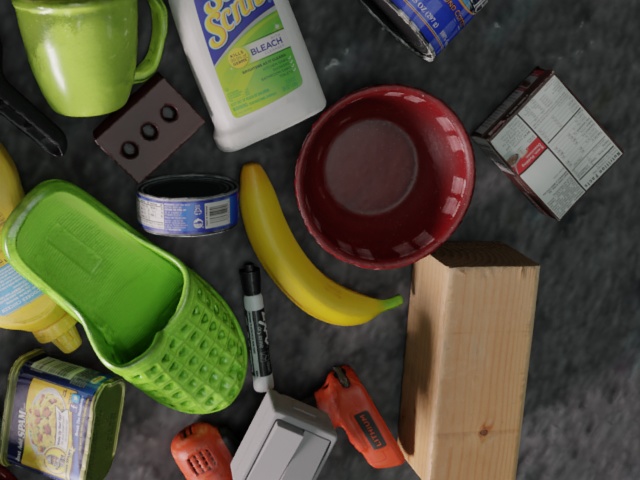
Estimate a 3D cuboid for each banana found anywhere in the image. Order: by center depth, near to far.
[{"bbox_3d":[-0.014,0.018,0.950,0.197,0.037,0.069,43,74,-21],"label":"banana"}]

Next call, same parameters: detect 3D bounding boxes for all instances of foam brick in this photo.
[{"bbox_3d":[-0.142,-0.093,0.879,0.078,0.051,0.053,-43,110,1],"label":"foam brick"}]

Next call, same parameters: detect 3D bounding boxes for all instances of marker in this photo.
[{"bbox_3d":[-0.057,0.078,0.962,0.020,0.020,0.121,-9,106,-11],"label":"marker"}]

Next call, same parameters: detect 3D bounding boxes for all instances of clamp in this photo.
[{"bbox_3d":[-0.266,-0.125,0.824,0.120,0.039,0.171,-9,83,-36],"label":"clamp"}]

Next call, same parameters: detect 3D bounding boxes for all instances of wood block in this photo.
[{"bbox_3d":[0.133,0.111,0.979,0.090,0.090,0.206,0,104,-15],"label":"wood block"}]

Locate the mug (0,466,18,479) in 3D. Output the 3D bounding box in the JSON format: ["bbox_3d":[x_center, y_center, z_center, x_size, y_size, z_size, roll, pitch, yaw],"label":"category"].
[{"bbox_3d":[-0.321,0.240,0.910,0.117,0.093,0.081,16,106,-1],"label":"mug"}]

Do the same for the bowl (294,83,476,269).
[{"bbox_3d":[0.052,-0.059,0.932,0.162,0.055,0.162,-3,105,-13],"label":"bowl"}]

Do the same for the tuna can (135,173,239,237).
[{"bbox_3d":[-0.110,-0.030,0.885,0.086,0.086,0.034,-4,107,-13],"label":"tuna can"}]

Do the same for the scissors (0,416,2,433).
[{"bbox_3d":[-0.314,0.108,0.901,0.096,0.016,0.202,6,124,9],"label":"scissors"}]

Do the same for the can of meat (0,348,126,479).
[{"bbox_3d":[-0.218,0.153,0.904,0.084,0.057,0.102,14,103,17],"label":"can of meat"}]

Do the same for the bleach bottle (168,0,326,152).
[{"bbox_3d":[-0.086,-0.204,0.858,0.102,0.068,0.251,-26,107,-7],"label":"bleach bottle"}]

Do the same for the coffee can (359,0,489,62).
[{"bbox_3d":[0.104,-0.232,0.873,0.102,0.103,0.140,43,92,-20],"label":"coffee can"}]

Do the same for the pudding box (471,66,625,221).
[{"bbox_3d":[0.208,-0.087,0.971,0.090,0.039,0.113,-46,112,0],"label":"pudding box"}]

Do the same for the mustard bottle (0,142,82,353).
[{"bbox_3d":[-0.256,0.015,0.877,0.096,0.058,0.191,-32,109,-2],"label":"mustard bottle"}]

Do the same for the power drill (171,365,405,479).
[{"bbox_3d":[-0.020,0.217,0.987,0.187,0.057,0.184,-30,109,-4],"label":"power drill"}]
